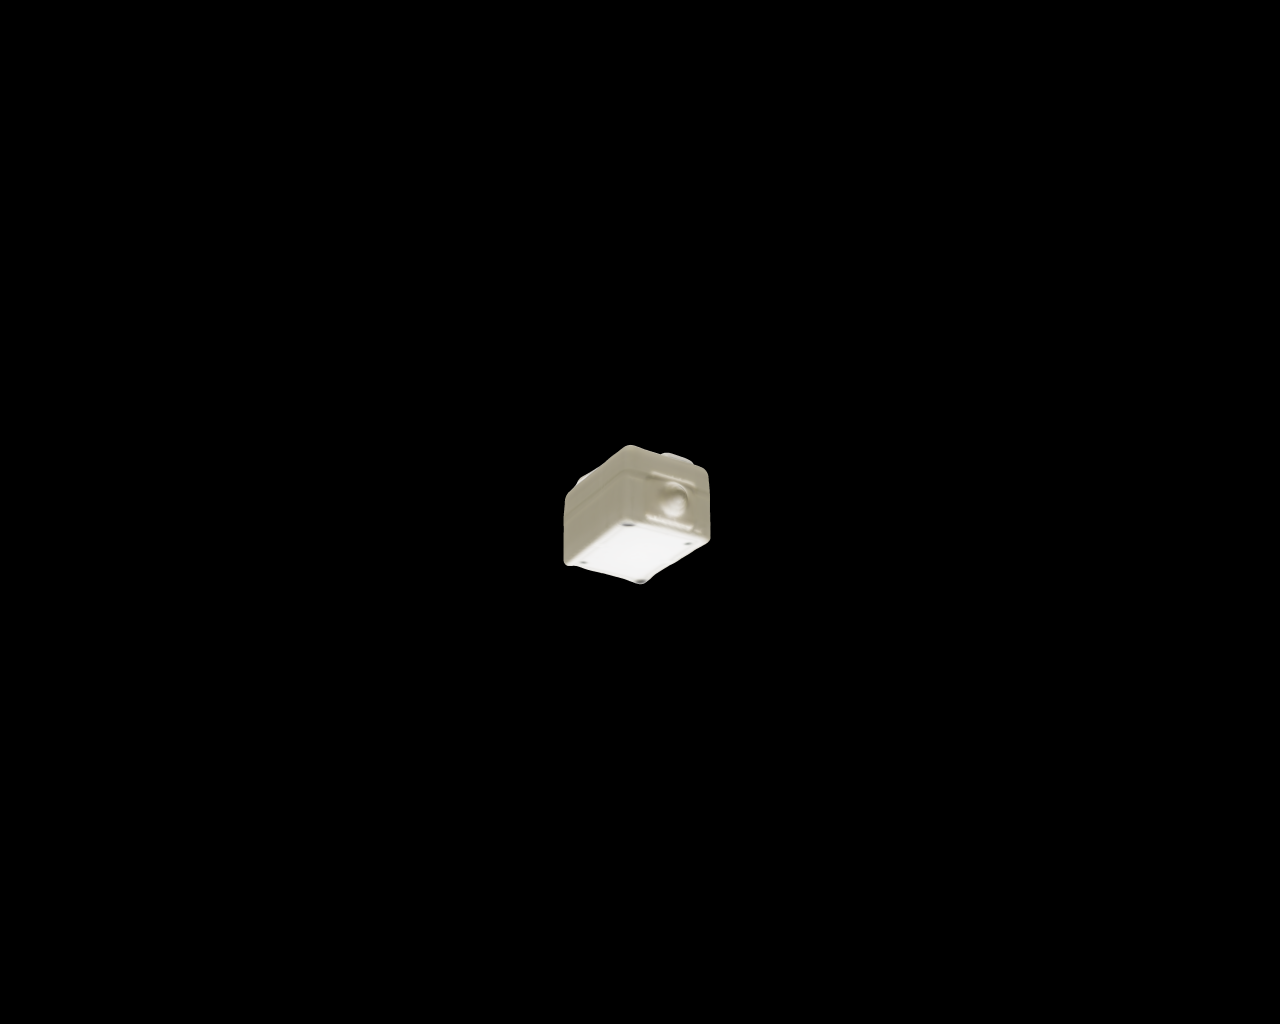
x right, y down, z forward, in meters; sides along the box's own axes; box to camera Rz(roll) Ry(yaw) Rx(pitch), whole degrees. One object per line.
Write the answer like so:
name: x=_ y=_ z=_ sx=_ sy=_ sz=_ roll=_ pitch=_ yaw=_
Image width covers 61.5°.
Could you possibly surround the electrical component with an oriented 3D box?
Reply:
electrical component: x=0.001 y=-0.003 z=0.650 sx=0.062 sy=0.061 sz=0.096 roll=16 pitch=-31 yaw=-28
